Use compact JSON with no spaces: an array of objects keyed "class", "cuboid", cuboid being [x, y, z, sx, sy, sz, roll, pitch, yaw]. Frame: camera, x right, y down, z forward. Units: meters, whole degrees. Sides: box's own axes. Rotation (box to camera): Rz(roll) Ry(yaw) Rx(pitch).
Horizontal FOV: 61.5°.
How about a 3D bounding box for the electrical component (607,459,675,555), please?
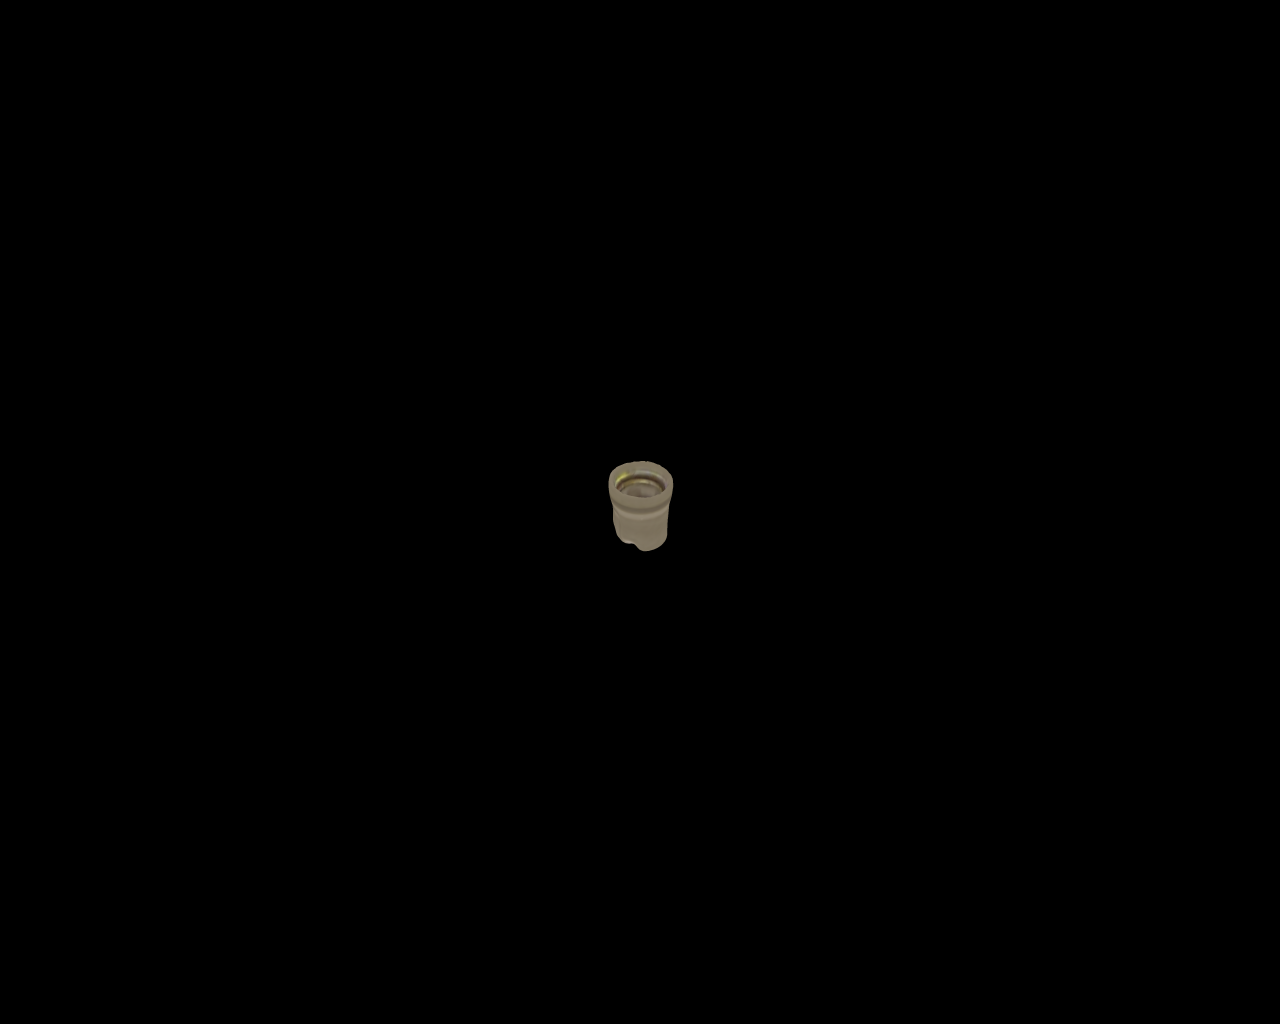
[{"class":"electrical component","cuboid":[0.001,-0.003,0.650,0.040,0.046,0.040,0,38,0]}]
